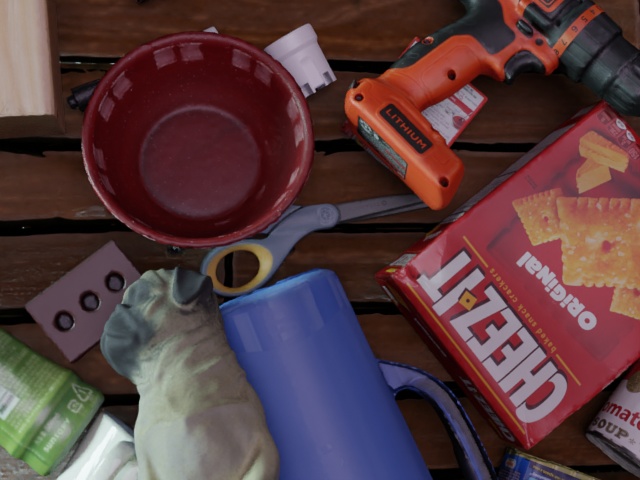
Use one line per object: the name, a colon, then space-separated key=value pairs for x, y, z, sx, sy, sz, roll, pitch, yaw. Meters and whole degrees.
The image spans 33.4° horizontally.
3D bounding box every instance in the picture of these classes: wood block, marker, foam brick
wood block: x=-0.232 y=-0.178 z=0.740 sx=0.090 sy=0.091 sz=0.206 roll=-4 pitch=87 yaw=-9
marker: x=-0.129 y=-0.125 z=0.787 sx=0.121 sy=0.020 sz=0.020 roll=-26 pitch=90 yaw=-9
foam brick: x=-0.161 y=0.044 z=0.756 sx=0.078 sy=0.051 sz=0.053 roll=-39 pitch=92 yaw=-8

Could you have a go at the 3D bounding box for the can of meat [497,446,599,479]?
can of meat: x=0.172 y=0.209 z=0.789 sx=0.102 sy=0.057 sz=0.084 roll=22 pitch=82 yaw=-7

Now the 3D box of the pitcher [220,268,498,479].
pitcher: x=0.014 y=0.144 z=0.740 sx=0.145 sy=0.149 sz=0.243 roll=-24 pitch=86 yaw=34

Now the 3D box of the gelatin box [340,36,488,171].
gelatin box: x=0.071 y=-0.096 z=0.807 sx=0.073 sy=0.030 sz=0.089 roll=39 pitch=81 yaw=-3

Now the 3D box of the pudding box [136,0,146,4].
pudding box: x=-0.117 y=-0.244 z=0.785 sx=0.090 sy=0.039 sz=0.113 roll=-25 pitch=91 yaw=-9

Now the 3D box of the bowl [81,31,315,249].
bowl: x=-0.086 y=-0.065 z=0.761 sx=0.162 sy=0.055 sz=0.162 roll=1 pitch=74 yaw=-5

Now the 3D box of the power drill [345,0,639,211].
power drill: x=0.125 y=-0.110 z=0.757 sx=0.187 sy=0.057 sz=0.184 roll=-43 pitch=76 yaw=-11

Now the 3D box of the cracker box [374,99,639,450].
cracker box: x=0.176 y=0.024 z=0.793 sx=0.213 sy=0.072 sz=0.164 roll=-39 pitch=91 yaw=-8

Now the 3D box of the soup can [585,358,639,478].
soup can: x=0.255 y=0.124 z=0.800 sx=0.068 sy=0.068 sz=0.102 roll=38 pitch=83 yaw=-4

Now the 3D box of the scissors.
scissors: x=-0.005 y=0.001 z=0.797 sx=0.201 sy=0.016 sz=0.096 roll=6 pitch=84 yaw=-6
